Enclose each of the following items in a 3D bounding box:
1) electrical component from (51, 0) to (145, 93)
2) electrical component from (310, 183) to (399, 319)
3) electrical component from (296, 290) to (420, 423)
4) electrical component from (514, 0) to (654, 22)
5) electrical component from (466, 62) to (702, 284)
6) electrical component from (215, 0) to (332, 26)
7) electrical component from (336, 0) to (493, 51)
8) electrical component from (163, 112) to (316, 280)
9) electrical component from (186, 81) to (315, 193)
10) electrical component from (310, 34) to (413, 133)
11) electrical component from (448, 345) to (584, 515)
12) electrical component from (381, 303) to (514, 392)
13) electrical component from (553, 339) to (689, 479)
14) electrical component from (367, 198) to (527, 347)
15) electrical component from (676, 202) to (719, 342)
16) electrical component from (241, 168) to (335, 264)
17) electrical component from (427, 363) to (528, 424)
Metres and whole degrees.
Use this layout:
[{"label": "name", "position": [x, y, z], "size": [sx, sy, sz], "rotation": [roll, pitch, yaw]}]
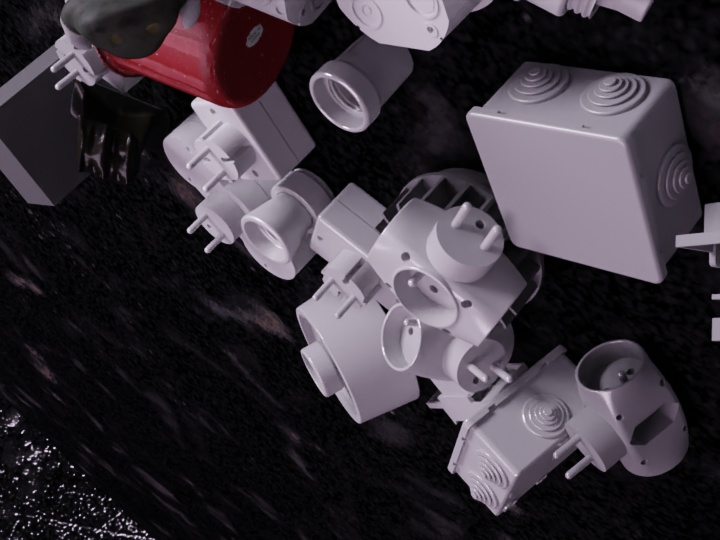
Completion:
[{"label": "electrical component", "position": [-0.181, -0.152, 0.736], "size": [0.047, 0.076, 0.065], "rotation": [36, 154, 14]}, {"label": "electrical component", "position": [0.000, 0.000, 0.717], "size": [0.083, 0.075, 0.047], "rotation": [38, 155, 8]}, {"label": "electrical component", "position": [-0.009, 0.063, 0.805], "size": [0.108, 0.060, 0.108], "rotation": [58, 168, 19]}, {"label": "electrical component", "position": [0.090, -0.122, 0.433], "size": [0.062, 0.048, 0.048], "rotation": [30, 153, 9]}, {"label": "electrical component", "position": [0.110, -0.049, 0.514], "size": [0.100, 0.048, 0.099], "rotation": [18, 146, 42]}, {"label": "electrical component", "position": [-0.039, -0.160, 0.515], "size": [0.051, 0.080, 0.080], "rotation": [26, 151, 20]}, {"label": "electrical component", "position": [0.024, -0.142, 0.484], "size": [0.080, 0.051, 0.080], "rotation": [33, 154, 19]}, {"label": "electrical component", "position": [-0.094, -0.044, 0.785], "size": [0.138, 0.073, 0.052], "rotation": [50, 154, -16]}, {"label": "electrical component", "position": [-0.081, -0.083, 0.701], "size": [0.047, 0.076, 0.065], "rotation": [7, 138, 51]}, {"label": "electrical component", "position": [0.002, -0.104, 0.583], "size": [0.040, 0.046, 0.040], "rotation": [32, 154, 18]}, {"label": "electrical component", "position": [0.110, 0.108, 0.707], "size": [0.048, 0.100, 0.099], "rotation": [47, 158, 21]}, {"label": "electrical component", "position": [0.066, 0.052, 0.683], "size": [0.079, 0.077, 0.043], "rotation": [39, 118, 52]}, {"label": "electrical component", "position": [0.151, 0.095, 0.649], "size": [0.077, 0.079, 0.043], "rotation": [57, 171, -29]}, {"label": "electrical component", "position": [0.051, -0.007, 0.567], "size": [0.077, 0.044, 0.079], "rotation": [38, 147, 7]}, {"label": "electrical component", "position": [0.179, 0.003, 0.463], "size": [0.081, 0.063, 0.042], "rotation": [6, 175, -31]}, {"label": "electrical component", "position": [-0.049, -0.038, 0.751], "size": [0.045, 0.055, 0.045], "rotation": [33, 154, 19]}, {"label": "electrical component", "position": [0.075, 0.073, 0.768], "size": [0.063, 0.042, 0.081], "rotation": [52, 153, -13]}]
